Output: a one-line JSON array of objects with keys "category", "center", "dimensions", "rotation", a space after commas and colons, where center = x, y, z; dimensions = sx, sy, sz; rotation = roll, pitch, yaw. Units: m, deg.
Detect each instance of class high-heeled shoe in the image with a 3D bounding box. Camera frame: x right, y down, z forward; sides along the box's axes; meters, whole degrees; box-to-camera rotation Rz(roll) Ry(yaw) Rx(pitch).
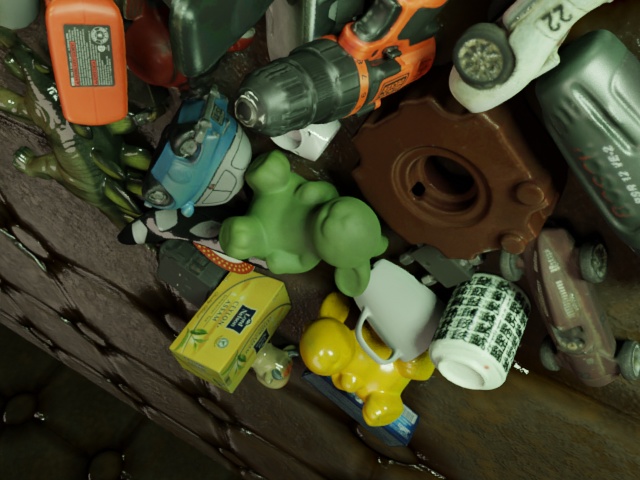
[{"category": "high-heeled shoe", "center": [-0.147, 0.006, 0.705], "dimensions": [0.249, 0.086, 0.145], "rotation": [-21, 99, 25]}]

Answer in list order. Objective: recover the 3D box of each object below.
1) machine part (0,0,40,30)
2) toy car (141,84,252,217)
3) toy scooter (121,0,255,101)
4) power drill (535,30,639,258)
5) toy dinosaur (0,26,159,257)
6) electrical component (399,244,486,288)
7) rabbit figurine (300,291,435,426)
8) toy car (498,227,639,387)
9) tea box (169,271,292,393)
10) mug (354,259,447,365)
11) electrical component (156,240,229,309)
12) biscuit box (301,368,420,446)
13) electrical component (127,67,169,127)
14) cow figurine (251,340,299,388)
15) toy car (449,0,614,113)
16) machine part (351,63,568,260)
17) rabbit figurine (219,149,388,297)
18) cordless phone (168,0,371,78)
[{"category": "machine part", "center": [-0.326, -0.297, 0.537], "dimensions": [0.079, 0.079, 0.243], "rotation": [39, 148, -4]}, {"category": "toy car", "center": [-0.130, -0.093, 0.607], "dimensions": [0.103, 0.109, 0.161], "rotation": [24, 140, -25]}, {"category": "toy scooter", "center": [-0.118, -0.188, 0.477], "dimensions": [0.135, 0.075, 0.184], "rotation": [44, 146, 5]}, {"category": "power drill", "center": [0.260, -0.055, 0.314], "dimensions": [0.232, 0.086, 0.207], "rotation": [44, 154, -8]}, {"category": "toy dinosaur", "center": [-0.320, -0.107, 0.750], "dimensions": [0.199, 0.105, 0.470], "rotation": [24, 156, 11]}, {"category": "electrical component", "center": [0.129, 0.019, 0.568], "dimensions": [0.063, 0.021, 0.094], "rotation": [42, 147, -9]}, {"category": "rabbit figurine", "center": [0.042, 0.138, 0.693], "dimensions": [0.173, 0.122, 0.163], "rotation": [22, -157, -41]}, {"category": "toy car", "center": [0.236, 0.070, 0.508], "dimensions": [0.089, 0.053, 0.202], "rotation": [1, 135, 46]}, {"category": "tea box", "center": [-0.130, 0.129, 0.807], "dimensions": [0.098, 0.169, 0.068], "rotation": [16, 142, 26]}, {"category": "mug", "center": [0.081, 0.083, 0.625], "dimensions": [0.107, 0.109, 0.081], "rotation": [47, 162, 3]}, {"category": "electrical component", "center": [-0.202, 0.058, 0.890], "dimensions": [0.134, 0.058, 0.115], "rotation": [35, 149, 3]}, {"category": "biscuit box", "center": [0.069, 0.260, 0.892], "dimensions": [0.202, 0.059, 0.063], "rotation": [41, 146, -7]}, {"category": "electrical component", "center": [-0.209, -0.180, 0.605], "dimensions": [0.078, 0.045, 0.102], "rotation": [25, 146, 14]}, {"category": "cow figurine", "center": [-0.121, 0.186, 0.957], "dimensions": [0.194, 0.085, 0.127], "rotation": [52, 146, -15]}, {"category": "toy car", "center": [0.146, -0.146, 0.296], "dimensions": [0.056, 0.073, 0.201], "rotation": [43, 147, -5]}, {"category": "machine part", "center": [0.110, -0.057, 0.458], "dimensions": [0.180, 0.056, 0.179], "rotation": [25, 146, 19]}, {"category": "rabbit figurine", "center": [-0.001, -0.002, 0.552], "dimensions": [0.159, 0.121, 0.170], "rotation": [38, 166, -34]}, {"category": "cordless phone", "center": [-0.036, -0.142, 0.366], "dimensions": [0.089, 0.184, 0.146], "rotation": [24, 146, 10]}]
